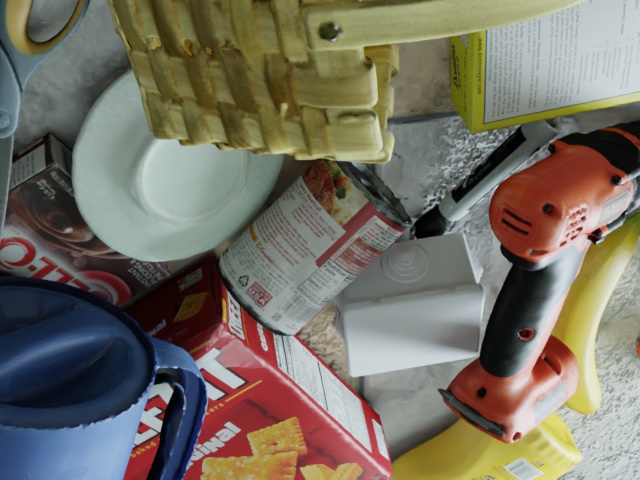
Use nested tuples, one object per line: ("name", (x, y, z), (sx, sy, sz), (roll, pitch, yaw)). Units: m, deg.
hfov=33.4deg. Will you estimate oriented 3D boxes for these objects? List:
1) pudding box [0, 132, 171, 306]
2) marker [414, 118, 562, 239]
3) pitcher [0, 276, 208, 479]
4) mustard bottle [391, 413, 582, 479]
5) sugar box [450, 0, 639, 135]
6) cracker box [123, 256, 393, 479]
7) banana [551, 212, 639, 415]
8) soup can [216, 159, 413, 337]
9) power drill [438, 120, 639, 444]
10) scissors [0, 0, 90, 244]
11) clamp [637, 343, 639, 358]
("pudding box", (-0.156, 0.001, 0.627), (0.090, 0.039, 0.113), (-30, 130, 12))
("marker", (0.100, -0.036, 0.659), (0.020, 0.020, 0.121), (23, 132, -29))
("pitcher", (-0.171, 0.153, 0.617), (0.149, 0.144, 0.243), (22, 118, 10))
("mustard bottle", (0.103, 0.192, 0.837), (0.192, 0.058, 0.096), (-38, 130, 18))
("sugar box", (0.163, -0.123, 0.599), (0.176, 0.048, 0.093), (-13, 132, -8))
("cracker box", (-0.073, 0.131, 0.735), (0.164, 0.072, 0.213), (-31, 129, 14))
("banana", (0.192, 0.061, 0.764), (0.069, 0.037, 0.198), (-2, 130, -12))
("soup can", (-0.004, 0.001, 0.637), (0.102, 0.068, 0.068), (-44, 126, 13))
("power drill", (0.149, 0.020, 0.653), (0.184, 0.057, 0.188), (-22, 133, -43))
("scissors", (-0.180, -0.077, 0.545), (0.096, 0.016, 0.202), (22, 107, -19))
("clamp", (0.347, 0.085, 0.822), (0.209, 0.036, 0.165), (7, 126, -18))
